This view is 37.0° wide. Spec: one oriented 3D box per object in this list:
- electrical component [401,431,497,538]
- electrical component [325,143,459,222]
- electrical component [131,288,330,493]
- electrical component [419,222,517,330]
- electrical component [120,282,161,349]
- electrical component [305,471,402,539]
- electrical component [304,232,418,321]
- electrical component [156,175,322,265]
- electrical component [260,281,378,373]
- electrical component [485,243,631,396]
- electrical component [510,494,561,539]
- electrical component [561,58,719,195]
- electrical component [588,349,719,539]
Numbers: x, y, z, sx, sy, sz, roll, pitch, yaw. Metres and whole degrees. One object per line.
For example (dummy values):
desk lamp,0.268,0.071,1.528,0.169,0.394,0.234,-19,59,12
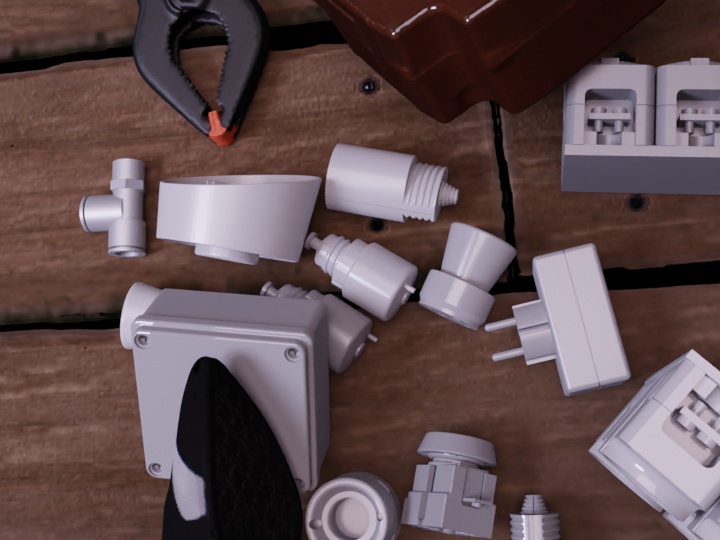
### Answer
electrical component,0.056,0.128,0.645,0.048,0.066,0.055,19,72,-26
electrical component,0.022,-0.053,0.686,0.081,0.043,0.043,10,82,11
electrical component,-0.075,0.072,0.651,0.109,0.056,0.108,4,116,10
electrical component,0.066,0.004,0.669,0.045,0.045,0.055,24,85,12
electrical component,-0.117,0.034,0.696,0.065,0.044,0.044,9,82,6
electrical component,-0.005,0.151,0.654,0.055,0.047,0.055,-2,80,9
electrical component,0.000,0.000,0.682,0.078,0.040,0.040,31,86,13
electrical component,-0.077,-0.038,0.674,0.099,0.099,0.064,9,89,11
electrical component,-0.029,0.032,0.681,0.078,0.040,0.040,32,87,13
electrical component,0.115,0.036,0.654,0.076,0.047,0.083,-14,78,6
electrical component,0.105,0.174,0.634,0.043,0.043,0.081,-3,80,9
electrical component,0.197,-0.085,0.639,0.150,0.089,0.061,2,81,10
electrical component,0.182,0.107,0.559,0.105,0.186,0.060,41,89,13
